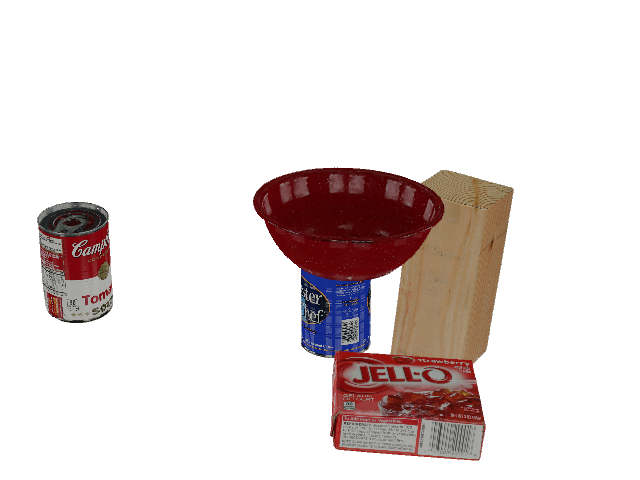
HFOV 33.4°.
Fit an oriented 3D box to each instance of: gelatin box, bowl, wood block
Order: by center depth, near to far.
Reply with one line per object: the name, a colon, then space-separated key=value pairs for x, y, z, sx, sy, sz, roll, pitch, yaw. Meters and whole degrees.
gelatin box: x=0.051 y=0.098 z=0.648 sx=0.089 sy=0.030 sz=0.073 roll=5 pitch=23 yaw=0
bowl: x=0.023 y=-0.009 z=0.907 sx=0.162 sy=0.055 sz=0.162 roll=1 pitch=24 yaw=-1
wood block: x=0.148 y=0.037 z=1.210 sx=0.090 sy=0.206 sz=0.090 roll=17 pitch=26 yaw=25

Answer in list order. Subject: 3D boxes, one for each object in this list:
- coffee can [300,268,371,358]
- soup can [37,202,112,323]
coffee can: x=0.022 y=0.083 z=1.526 sx=0.103 sy=0.140 sz=0.103 roll=0 pitch=21 yaw=0
soup can: x=-0.242 y=0.022 z=1.056 sx=0.068 sy=0.102 sz=0.068 roll=2 pitch=28 yaw=-1
